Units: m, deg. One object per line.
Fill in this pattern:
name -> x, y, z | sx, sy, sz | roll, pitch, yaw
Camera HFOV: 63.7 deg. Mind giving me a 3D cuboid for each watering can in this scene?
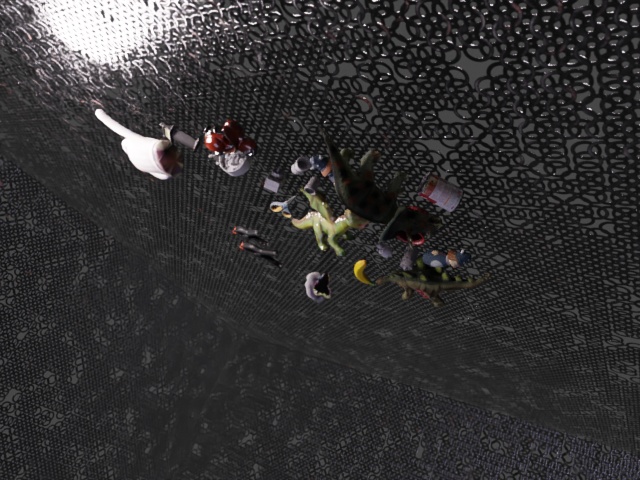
watering can -> -0.621, -0.324, 1.818 | 0.225, 0.106, 0.341 | 10, 151, 30

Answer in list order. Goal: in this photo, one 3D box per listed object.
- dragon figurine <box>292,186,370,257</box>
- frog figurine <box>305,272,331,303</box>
dragon figurine -> 0.005, -0.087, 1.722 | 0.413, 0.124, 0.237 | 20, 140, 41
frog figurine -> -0.019, 0.213, 2.334 | 0.137, 0.124, 0.158 | 64, 159, -4
